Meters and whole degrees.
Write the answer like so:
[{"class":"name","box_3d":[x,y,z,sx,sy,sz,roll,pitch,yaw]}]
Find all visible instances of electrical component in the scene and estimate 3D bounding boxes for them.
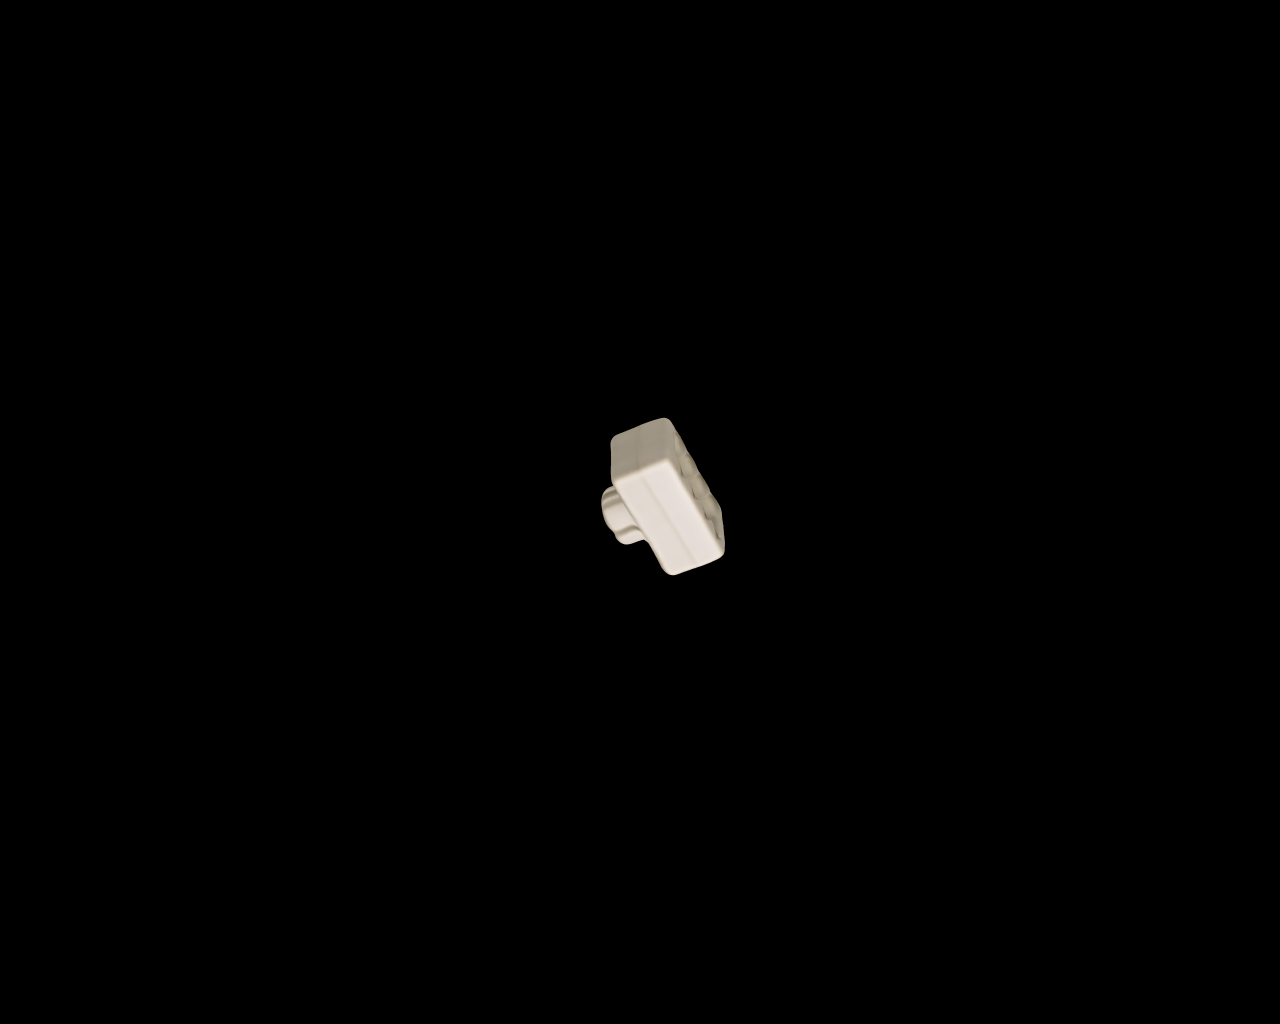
[{"class":"electrical component","box_3d":[0.001,-0.003,0.650,0.075,0.083,0.047,-21,36,16]}]
